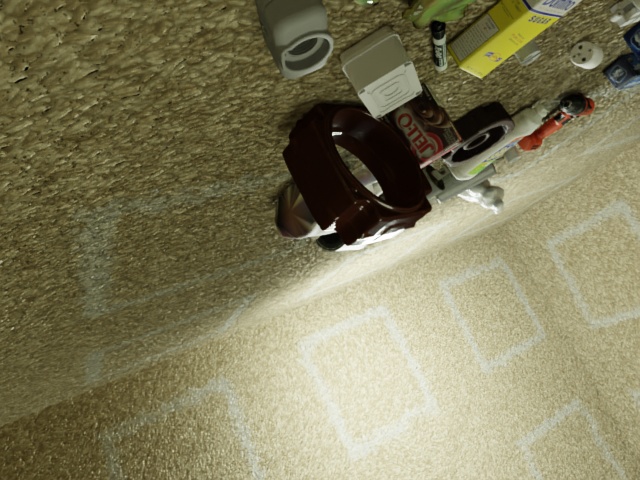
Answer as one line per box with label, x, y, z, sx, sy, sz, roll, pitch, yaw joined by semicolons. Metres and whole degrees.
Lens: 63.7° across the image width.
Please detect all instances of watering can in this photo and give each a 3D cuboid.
watering can;0.003;-0.054;1.064;0.226;0.105;0.342;-14;165;-38

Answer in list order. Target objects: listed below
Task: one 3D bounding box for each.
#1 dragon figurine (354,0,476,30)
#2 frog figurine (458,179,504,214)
dragon figurine;0.191;-0.297;0.530;0.413;0.122;0.241;-17;-178;-34
frog figurine;0.456;-0.137;1.477;0.122;0.161;0.136;-26;166;10
